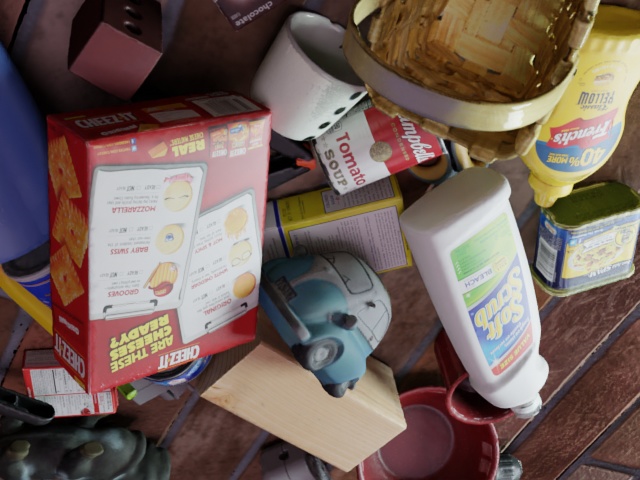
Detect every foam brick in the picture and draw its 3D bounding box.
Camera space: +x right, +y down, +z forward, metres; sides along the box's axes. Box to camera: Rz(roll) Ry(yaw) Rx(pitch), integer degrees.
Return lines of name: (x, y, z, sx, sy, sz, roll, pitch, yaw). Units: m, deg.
foam brick: (-0.155, -0.154, 0.806, 0.053, 0.078, 0.051, 27, 122, -30)

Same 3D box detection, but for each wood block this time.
wood block: (-0.020, 0.142, 1.080, 0.205, 0.090, 0.091, 34, 117, -32)

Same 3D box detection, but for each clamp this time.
clamp: (-0.089, -0.082, 0.908, 0.171, 0.039, 0.120, -7, 136, -10)
clamp: (-0.370, 0.114, 1.015, 0.210, 0.036, 0.164, -4, 118, 3)

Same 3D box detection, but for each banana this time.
banana: (-0.240, 0.071, 0.994, 0.037, 0.070, 0.197, -50, 121, -16)

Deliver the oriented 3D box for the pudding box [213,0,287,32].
pudding box: (-0.042, -0.223, 0.794, 0.113, 0.039, 0.090, -28, 130, 13)

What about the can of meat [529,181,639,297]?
can of meat: (0.256, -0.003, 1.022, 0.102, 0.057, 0.084, -15, 131, -16)

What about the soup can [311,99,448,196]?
soup can: (0.049, -0.087, 0.911, 0.102, 0.068, 0.068, -22, 131, 9)

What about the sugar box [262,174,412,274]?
sugar box: (-0.007, 0.001, 0.991, 0.176, 0.048, 0.093, -11, 133, 3)

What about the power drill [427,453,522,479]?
power drill: (0.141, 0.324, 1.292, 0.184, 0.057, 0.188, 1, 128, -7)

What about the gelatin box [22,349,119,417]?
gelatin box: (-0.250, 0.143, 1.075, 0.089, 0.030, 0.073, -3, 129, -7)

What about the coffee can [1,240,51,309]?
coffee can: (-0.194, 0.031, 0.941, 0.103, 0.103, 0.140, -30, 130, 14)

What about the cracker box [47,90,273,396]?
cracker box: (-0.128, -0.003, 0.848, 0.163, 0.072, 0.214, -15, 124, -36)

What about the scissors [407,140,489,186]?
scissors: (0.126, -0.040, 1.000, 0.096, 0.016, 0.202, -8, 131, -2)

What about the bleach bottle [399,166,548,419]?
bleach bottle: (0.162, 0.062, 0.991, 0.102, 0.068, 0.250, -33, 119, -13)

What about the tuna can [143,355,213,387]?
tuna can: (-0.145, 0.095, 1.014, 0.086, 0.086, 0.033, -20, 162, 6)

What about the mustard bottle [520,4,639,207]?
mustard bottle: (0.221, -0.108, 0.931, 0.096, 0.058, 0.192, -4, 132, -16)

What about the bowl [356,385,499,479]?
bowl: (0.113, 0.233, 1.180, 0.162, 0.055, 0.162, -1, 98, -9)

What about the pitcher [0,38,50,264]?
pitcher: (-0.292, -0.102, 0.793, 0.145, 0.149, 0.243, 11, 136, 32)

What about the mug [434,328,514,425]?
mug: (0.170, 0.140, 1.120, 0.093, 0.081, 0.117, -20, 131, 6)
